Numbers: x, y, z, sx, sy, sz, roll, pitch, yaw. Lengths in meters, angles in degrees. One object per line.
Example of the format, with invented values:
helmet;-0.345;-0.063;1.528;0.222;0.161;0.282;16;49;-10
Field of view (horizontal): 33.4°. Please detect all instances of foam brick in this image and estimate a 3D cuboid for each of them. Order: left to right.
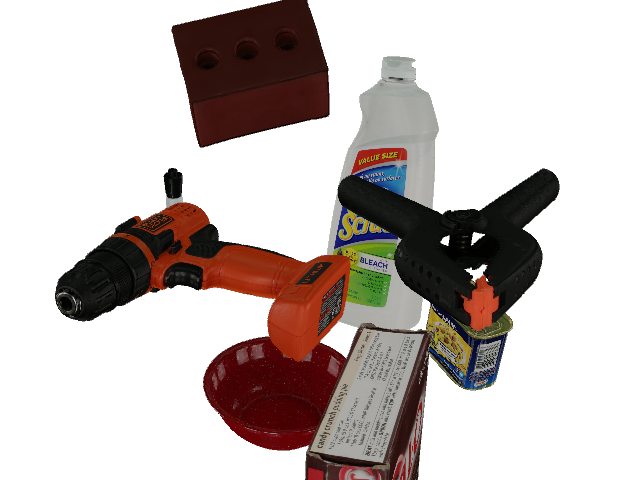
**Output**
foam brick;-0.038;-0.094;0.594;0.078;0.053;0.051;-15;-21;-3

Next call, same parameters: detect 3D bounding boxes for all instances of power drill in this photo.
power drill;-0.084;0.032;0.818;0.188;0.057;0.184;17;28;18

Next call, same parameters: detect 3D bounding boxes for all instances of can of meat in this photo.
can of meat;0.160;0.104;1.180;0.057;0.084;0.102;-13;39;-26

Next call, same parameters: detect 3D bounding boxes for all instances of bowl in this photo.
bowl;-0.040;0.167;1.105;0.162;0.055;0.162;2;30;-1

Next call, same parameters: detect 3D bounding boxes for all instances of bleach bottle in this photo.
bleach bottle;0.055;-0.044;0.991;0.103;0.251;0.067;14;20;30

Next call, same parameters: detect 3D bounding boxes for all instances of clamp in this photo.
clamp;0.086;-0.003;0.724;0.164;0.036;0.210;0;25;8

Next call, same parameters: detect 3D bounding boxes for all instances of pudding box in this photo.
pudding box;0.021;0.102;0.475;0.039;0.090;0.113;8;26;9

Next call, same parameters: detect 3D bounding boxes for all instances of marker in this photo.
marker;-0.147;-0.017;1.085;0.020;0.121;0.020;0;29;0
